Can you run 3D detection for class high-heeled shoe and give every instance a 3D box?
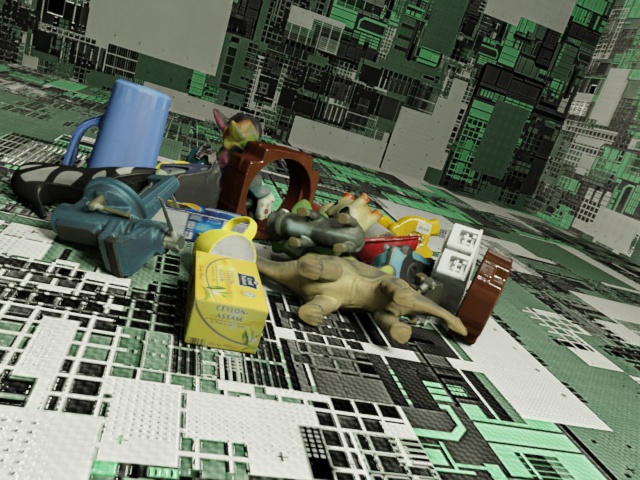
[{"bbox_3d":[-0.420,-0.114,0.973,0.249,0.086,0.145,-20,53,-22],"label":"high-heeled shoe"}]

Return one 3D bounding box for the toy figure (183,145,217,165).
[{"bbox_3d":[-0.295,-0.177,1.318,0.082,0.180,0.089,51,56,-5],"label":"toy figure"}]

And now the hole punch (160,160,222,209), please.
[{"bbox_3d":[-0.275,-0.102,1.126,0.116,0.142,0.092,-13,28,-41],"label":"hole punch"}]

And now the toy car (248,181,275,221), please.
[{"bbox_3d":[-0.158,-0.104,1.351,0.056,0.073,0.202,8,18,-21],"label":"toy car"}]

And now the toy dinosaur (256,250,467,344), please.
[{"bbox_3d":[0.017,0.073,0.904,0.472,0.105,0.198,18,8,8],"label":"toy dinosaur"}]

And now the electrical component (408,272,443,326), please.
[{"bbox_3d":[0.187,0.108,0.970,0.078,0.102,0.045,-2,27,-27],"label":"electrical component"}]

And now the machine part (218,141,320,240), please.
[{"bbox_3d":[-0.111,-0.105,1.170,0.201,0.200,0.087,2,20,-45],"label":"machine part"}]

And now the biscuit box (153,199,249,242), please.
[{"bbox_3d":[-0.237,-0.032,1.040,0.202,0.059,0.063,12,16,-20],"label":"biscuit box"}]

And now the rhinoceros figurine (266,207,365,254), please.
[{"bbox_3d":[-0.012,-0.020,0.971,0.191,0.073,0.112,8,4,20],"label":"rhinoceros figurine"}]

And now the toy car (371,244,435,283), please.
[{"bbox_3d":[0.154,0.065,1.073,0.103,0.109,0.161,8,-4,42],"label":"toy car"}]

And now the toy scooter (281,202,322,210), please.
[{"bbox_3d":[-0.007,-0.061,1.376,0.184,0.075,0.135,20,8,10],"label":"toy scooter"}]

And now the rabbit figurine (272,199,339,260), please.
[{"bbox_3d":[-0.002,-0.003,1.114,0.159,0.121,0.170,23,1,5],"label":"rabbit figurine"}]

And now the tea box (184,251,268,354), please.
[{"bbox_3d":[-0.134,0.081,0.749,0.098,0.068,0.170,12,16,-18],"label":"tea box"}]

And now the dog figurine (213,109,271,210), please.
[{"bbox_3d":[-0.202,-0.176,1.191,0.191,0.219,0.109,-35,49,-20],"label":"dog figurine"}]

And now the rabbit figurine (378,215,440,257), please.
[{"bbox_3d":[0.217,-0.005,1.416,0.162,0.121,0.173,8,2,-2],"label":"rabbit figurine"}]

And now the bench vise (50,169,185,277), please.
[{"bbox_3d":[-0.293,-0.048,0.864,0.224,0.128,0.241,1,33,20],"label":"bench vise"}]

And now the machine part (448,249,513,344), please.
[{"bbox_3d":[0.291,0.102,0.969,0.056,0.179,0.179,25,17,17],"label":"machine part"}]

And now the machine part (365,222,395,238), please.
[{"bbox_3d":[0.120,-0.015,1.351,0.079,0.079,0.243,9,16,-29],"label":"machine part"}]

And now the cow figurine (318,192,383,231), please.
[{"bbox_3d":[0.043,-0.044,1.210,0.085,0.127,0.195,52,-13,-19],"label":"cow figurine"}]
